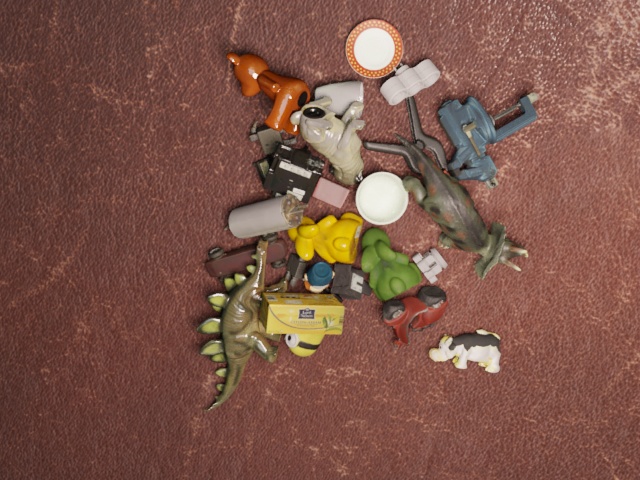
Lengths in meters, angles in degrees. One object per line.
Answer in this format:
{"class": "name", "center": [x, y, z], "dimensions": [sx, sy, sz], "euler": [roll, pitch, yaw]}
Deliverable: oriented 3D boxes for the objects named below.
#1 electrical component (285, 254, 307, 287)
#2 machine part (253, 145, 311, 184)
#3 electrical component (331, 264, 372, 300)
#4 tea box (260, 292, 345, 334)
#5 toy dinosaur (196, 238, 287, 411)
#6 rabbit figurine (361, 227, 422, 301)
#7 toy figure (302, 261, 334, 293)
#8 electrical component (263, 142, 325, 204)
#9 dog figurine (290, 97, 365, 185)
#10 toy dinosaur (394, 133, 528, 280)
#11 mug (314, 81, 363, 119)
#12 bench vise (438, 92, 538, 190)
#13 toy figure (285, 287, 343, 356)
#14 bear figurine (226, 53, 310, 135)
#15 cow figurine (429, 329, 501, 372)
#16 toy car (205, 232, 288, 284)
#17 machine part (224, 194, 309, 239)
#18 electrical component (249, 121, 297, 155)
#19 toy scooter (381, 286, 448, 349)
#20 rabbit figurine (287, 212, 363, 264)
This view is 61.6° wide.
{"class": "electrical component", "center": [-0.058, 0.061, 1.289], "dimensions": [0.021, 0.063, 0.094], "euler": [11, 107, -29]}
{"class": "machine part", "center": [-0.083, -0.177, 1.271], "dimensions": [0.139, 0.039, 0.084], "euler": [-24, 88, 7]}
{"class": "electrical component", "center": [0.077, 0.104, 1.277], "dimensions": [0.048, 0.119, 0.075], "euler": [1, 77, 32]}
{"class": "tea box", "center": [-0.041, 0.161, 1.183], "dimensions": [0.170, 0.098, 0.068], "euler": [5, 100, -15]}
{"class": "toy dinosaur", "center": [-0.190, 0.219, 1.294], "dimensions": [0.199, 0.105, 0.470], "euler": [11, 103, 1]}
{"class": "rabbit figurine", "center": [0.142, 0.051, 1.249], "dimensions": [0.121, 0.159, 0.170], "euler": [-31, 81, 16]}
{"class": "toy figure", "center": [-0.007, 0.091, 1.246], "dimensions": [0.064, 0.154, 0.058], "euler": [23, 70, 1]}
{"class": "electrical component", "center": [-0.063, -0.141, 1.206], "dimensions": [0.115, 0.058, 0.134], "euler": [23, 139, -7]}
{"class": "dog figurine", "center": [0.020, -0.204, 1.200], "dimensions": [0.172, 0.121, 0.190], "euler": [12, 135, 6]}
{"class": "toy dinosaur", "center": [0.299, -0.059, 1.171], "dimensions": [0.131, 0.192, 0.404], "euler": [-47, 116, -1]}
{"class": "mug", "center": [0.042, -0.310, 1.231], "dimensions": [0.107, 0.081, 0.109], "euler": [7, 108, 11]}
{"class": "bench vise", "center": [0.384, -0.238, 1.194], "dimensions": [0.241, 0.129, 0.223], "euler": [-30, 81, 6]}
{"class": "toy figure", "center": [-0.012, 0.201, 1.298], "dimensions": [0.089, 0.082, 0.180], "euler": [39, 95, -5]}
{"class": "bear figurine", "center": [-0.124, -0.330, 1.191], "dimensions": [0.196, 0.120, 0.131], "euler": [27, 104, 18]}
{"class": "cow figurine", "center": [0.350, 0.260, 1.298], "dimensions": [0.167, 0.068, 0.098], "euler": [8, 93, -2]}
{"class": "toy car", "center": [-0.175, 0.041, 1.296], "dimensions": [0.202, 0.053, 0.089], "euler": [-17, 117, 6]}
{"class": "machine part", "center": [-0.126, -0.052, 1.231], "dimensions": [0.243, 0.079, 0.079], "euler": [-12, 99, 37]}
{"class": "electrical component", "center": [-0.114, -0.247, 1.260], "dimensions": [0.102, 0.045, 0.078], "euler": [-21, 125, 8]}
{"class": "toy scooter", "center": [0.222, 0.189, 1.275], "dimensions": [0.184, 0.075, 0.135], "euler": [-13, 118, -26]}
{"class": "rabbit figurine", "center": [-0.003, -0.004, 1.248], "dimensions": [0.173, 0.162, 0.121], "euler": [19, 111, 17]}
